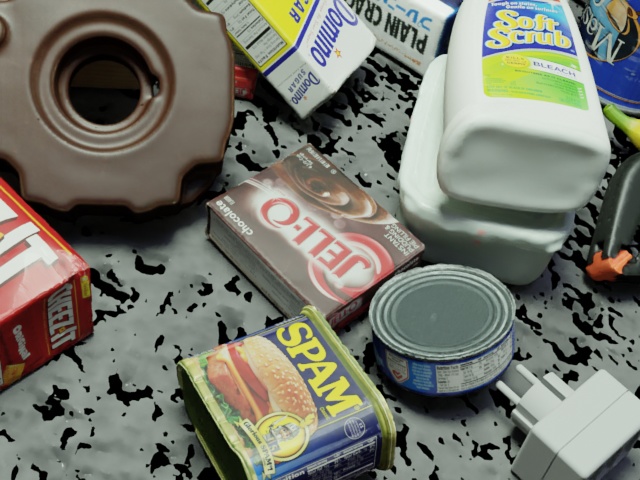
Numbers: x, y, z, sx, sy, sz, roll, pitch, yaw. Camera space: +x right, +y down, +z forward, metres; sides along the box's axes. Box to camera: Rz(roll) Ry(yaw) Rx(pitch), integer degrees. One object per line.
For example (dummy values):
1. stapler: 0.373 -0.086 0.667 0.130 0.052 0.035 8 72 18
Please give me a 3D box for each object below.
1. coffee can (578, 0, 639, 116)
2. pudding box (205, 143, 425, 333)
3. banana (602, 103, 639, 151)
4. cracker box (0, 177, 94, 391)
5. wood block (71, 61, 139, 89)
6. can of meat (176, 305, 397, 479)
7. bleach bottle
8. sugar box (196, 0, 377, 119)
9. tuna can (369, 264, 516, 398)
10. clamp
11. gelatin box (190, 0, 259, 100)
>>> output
1. coffee can: 0.257 -0.179 0.811 0.102 0.140 0.103 5 49 -6
2. pudding box: -0.004 0.001 0.678 0.089 0.039 0.114 -33 62 -31
3. banana: 0.308 -0.092 0.803 0.197 0.037 0.069 -14 83 -22
4. cracker box: -0.258 0.034 0.583 0.164 0.072 0.213 41 54 22
5. wood block: -0.222 -0.171 0.754 0.206 0.091 0.090 2 50 -9
6. can of meat: -0.021 0.094 0.580 0.083 0.057 0.102 -20 47 -21
7. bleach bottle: 0.124 -0.125 0.710 0.102 0.068 0.250 9 43 -5
8. sugar box: -0.041 -0.180 0.762 0.176 0.048 0.093 45 41 -9
9. tuna can: 0.073 0.053 0.634 0.086 0.034 0.086 -6 36 4
10. clamp: 0.267 -0.026 0.734 0.209 0.036 0.164 -42 92 -24
11. gelatin box: -0.078 -0.148 0.800 0.073 0.030 0.089 10 49 -3
